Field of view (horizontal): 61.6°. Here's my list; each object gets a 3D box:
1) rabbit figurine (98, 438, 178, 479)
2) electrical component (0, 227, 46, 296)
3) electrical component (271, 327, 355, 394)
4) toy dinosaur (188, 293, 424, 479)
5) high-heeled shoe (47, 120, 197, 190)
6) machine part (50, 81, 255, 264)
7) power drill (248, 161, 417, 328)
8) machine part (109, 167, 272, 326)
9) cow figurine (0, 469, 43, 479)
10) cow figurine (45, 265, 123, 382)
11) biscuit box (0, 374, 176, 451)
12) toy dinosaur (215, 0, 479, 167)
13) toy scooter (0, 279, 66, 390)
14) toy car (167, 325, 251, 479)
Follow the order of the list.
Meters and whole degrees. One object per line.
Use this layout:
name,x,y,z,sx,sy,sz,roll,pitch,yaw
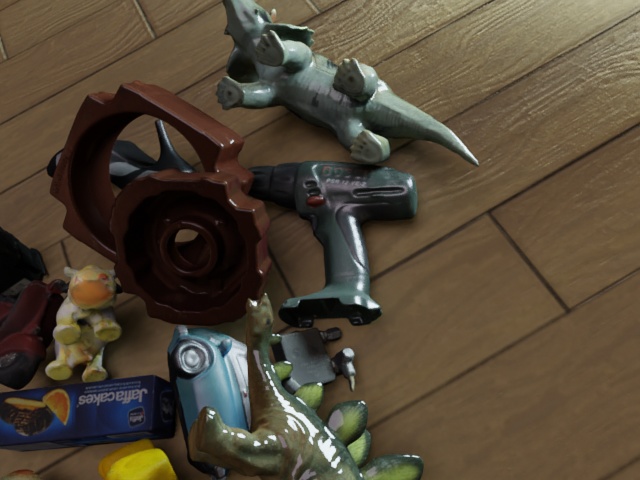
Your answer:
rabbit figurine,-0.207,0.293,0.504,0.173,0.122,0.162,-22,99,-33
electrical component,-0.443,0.034,0.686,0.115,0.134,0.058,-36,60,-6
electrical component,-0.009,0.130,0.566,0.102,0.045,0.078,-1,65,-31
toy dinosaur,0.006,0.273,0.448,0.198,0.105,0.471,-7,75,-21
high-heeled shoe,-0.276,-0.074,0.753,0.249,0.086,0.145,-13,93,26
machine part,-0.197,-0.067,0.640,0.201,0.087,0.201,31,110,2
power drill,-0.001,-0.002,0.638,0.232,0.085,0.207,-2,58,12
machine part,-0.135,0.007,0.575,0.179,0.056,0.179,3,107,10
cow figurine,-0.301,0.332,0.534,0.127,0.085,0.195,-12,68,-2
cow figurine,-0.265,0.080,0.616,0.068,0.167,0.098,11,35,-26
biscuit box,-0.265,0.197,0.607,0.203,0.059,0.063,-9,63,9
toy dinosaur,0.016,-0.189,0.691,0.405,0.192,0.131,31,118,7
toy scooter,-0.380,0.104,0.661,0.184,0.075,0.135,2,56,33
toy car,-0.100,0.162,0.565,0.103,0.109,0.162,-13,68,-21
